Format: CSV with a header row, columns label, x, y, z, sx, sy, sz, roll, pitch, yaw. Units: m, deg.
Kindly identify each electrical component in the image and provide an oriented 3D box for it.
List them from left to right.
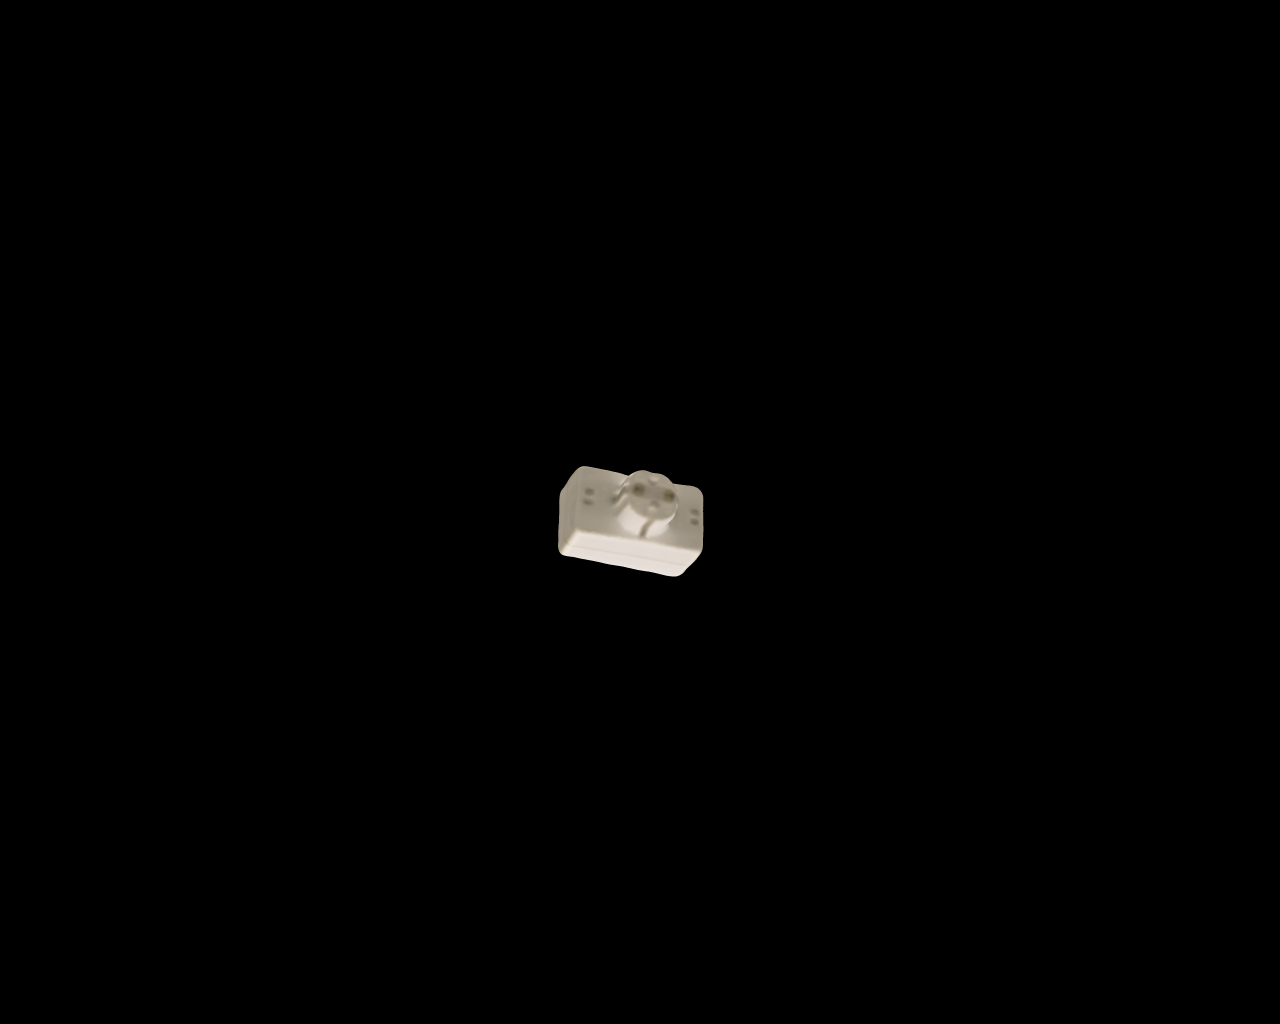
label,x,y,z,sx,sy,sz,roll,pitch,yaw
electrical component,0.001,-0.003,0.650,0.083,0.047,0.075,11,-32,-18
